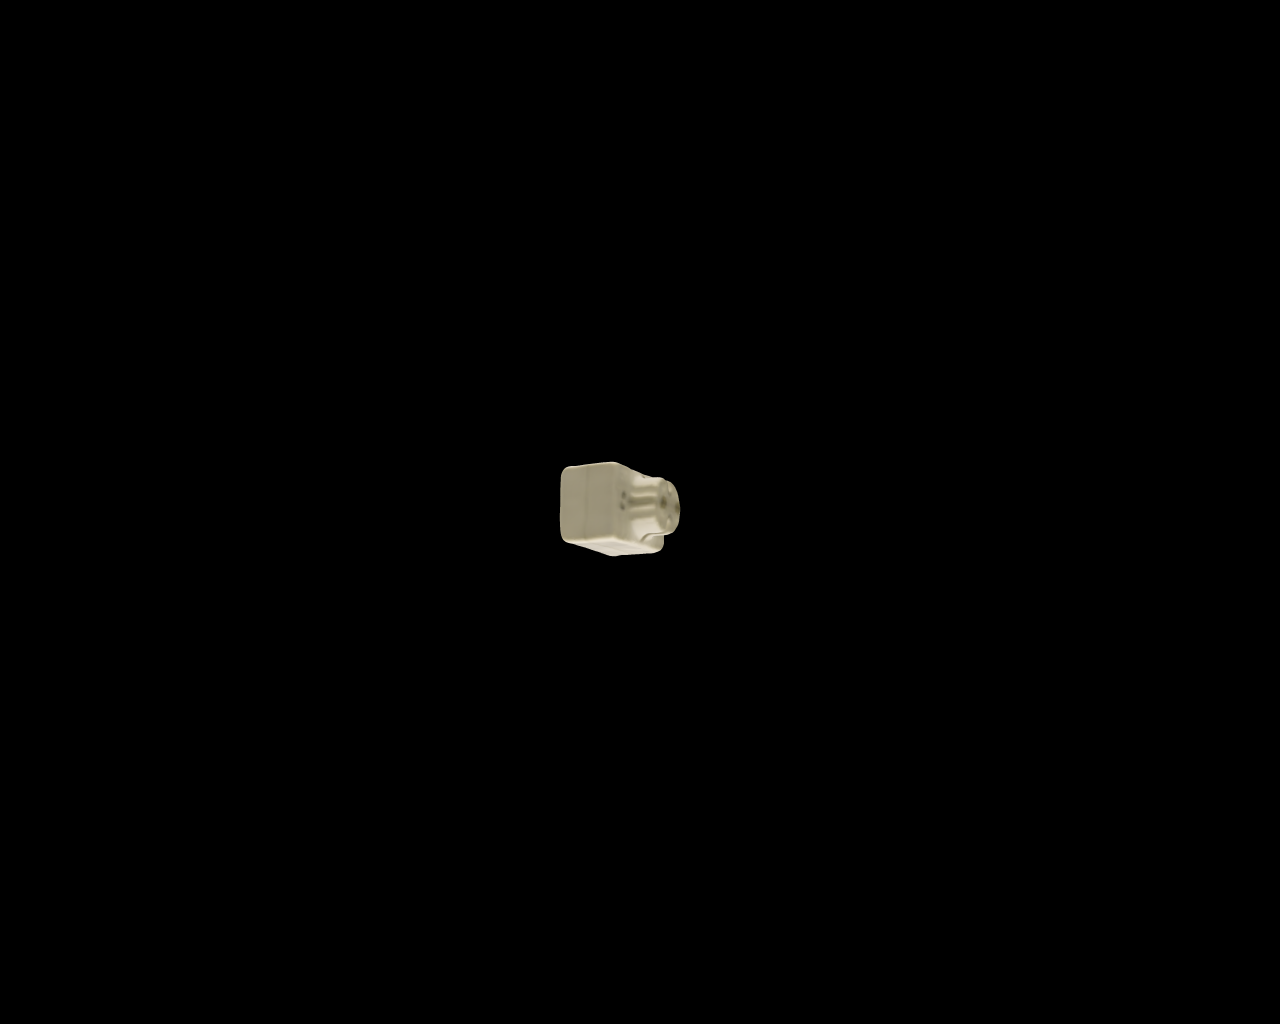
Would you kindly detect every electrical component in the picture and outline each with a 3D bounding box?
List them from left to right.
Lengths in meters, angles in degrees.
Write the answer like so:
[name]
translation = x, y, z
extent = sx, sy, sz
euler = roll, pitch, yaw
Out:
[electrical component]
translation = 0.001, -0.003, 0.650
extent = 0.077, 0.047, 0.065
euler = -6, -13, 27
